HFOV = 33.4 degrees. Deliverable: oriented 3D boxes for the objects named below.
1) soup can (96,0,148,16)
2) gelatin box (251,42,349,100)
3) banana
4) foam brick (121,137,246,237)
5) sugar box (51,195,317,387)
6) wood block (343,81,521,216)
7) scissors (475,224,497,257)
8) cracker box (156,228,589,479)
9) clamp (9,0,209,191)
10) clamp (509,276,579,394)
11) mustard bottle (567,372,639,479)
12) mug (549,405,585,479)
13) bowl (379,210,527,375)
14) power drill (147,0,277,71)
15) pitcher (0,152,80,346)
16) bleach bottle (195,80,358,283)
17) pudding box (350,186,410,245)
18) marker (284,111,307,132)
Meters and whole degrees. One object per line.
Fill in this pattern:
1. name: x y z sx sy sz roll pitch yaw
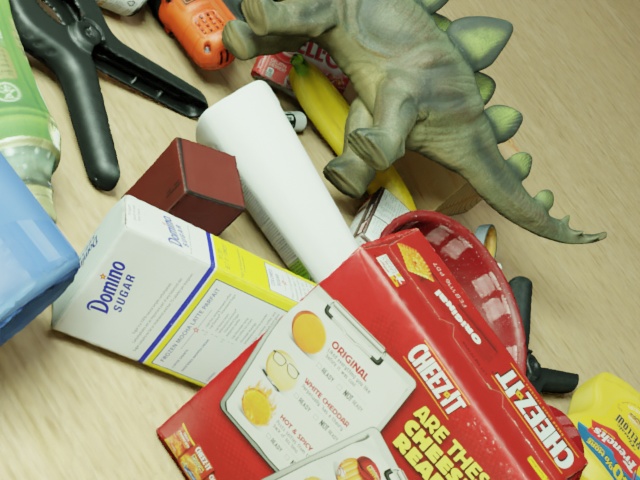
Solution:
1. soup can: -0.192 -0.232 0.878 0.102 0.069 0.068 16 45 -38
2. gelatin box: -0.012 -0.170 1.006 0.089 0.073 0.030 26 -3 -28
3. banana: 0.026 -0.092 0.982 0.197 0.037 0.069 51 14 -18
4. foam brick: -0.099 -0.026 0.763 0.051 0.078 0.053 17 46 -38
5. sugar box: -0.075 0.047 0.699 0.176 0.093 0.048 29 25 -25
6. wood block: 0.102 -0.132 1.075 0.090 0.090 0.206 -12 65 -51
7. scissors: 0.142 0.081 0.962 0.096 0.016 0.201 55 41 -51
8. cracker box: 0.021 0.120 0.623 0.071 0.214 0.164 -20 71 -53
9. clamp: -0.185 -0.140 0.808 0.210 0.036 0.164 47 33 -15
10. clamp: 0.173 0.103 0.950 0.171 0.039 0.120 -20 81 -56
11. mustard bottle: 0.240 0.191 0.927 0.096 0.058 0.191 54 35 5
12. mug: 0.156 0.181 0.828 0.081 0.093 0.117 2 70 -52
13. bowl: 0.077 0.062 0.767 0.161 0.055 0.162 21 56 -36
14. power drill: -0.075 -0.252 0.962 0.187 0.057 0.184 -29 68 -17
15. pitcher: -0.254 -0.038 0.577 0.243 0.149 0.145 50 9 -1
16. bleach bottle: -0.006 0.001 0.838 0.251 0.068 0.102 58 -9 2
17. pudding box: 0.076 0.018 0.943 0.113 0.039 0.090 42 33 -10
18. marker: -0.057 -0.104 0.938 0.120 0.020 0.020 -8 62 -50
